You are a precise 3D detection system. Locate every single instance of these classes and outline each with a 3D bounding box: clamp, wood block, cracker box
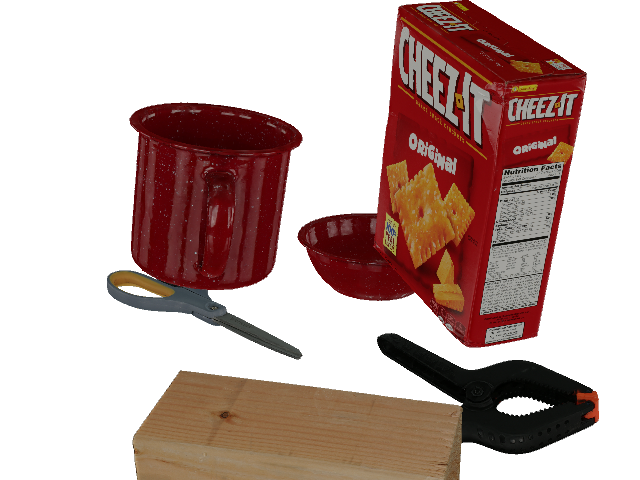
[{"bbox_3d":[0.131,0.151,0.925,0.210,0.036,0.164,3,43,20],"label":"clamp"},{"bbox_3d":[-0.012,0.159,0.731,0.206,0.090,0.090,6,26,14],"label":"wood block"},{"bbox_3d":[0.108,-0.052,0.802,0.072,0.214,0.164,-9,32,-21],"label":"cracker box"}]

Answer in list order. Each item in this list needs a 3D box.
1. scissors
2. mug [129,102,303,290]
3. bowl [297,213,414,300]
[{"bbox_3d":[-0.086,0.052,0.902,0.202,0.016,0.096,14,26,22],"label":"scissors"},{"bbox_3d":[-0.059,-0.020,0.576,0.093,0.081,0.117,3,21,-14],"label":"mug"},{"bbox_3d":[0.057,0.021,1.103,0.162,0.055,0.162,2,18,-1],"label":"bowl"}]
